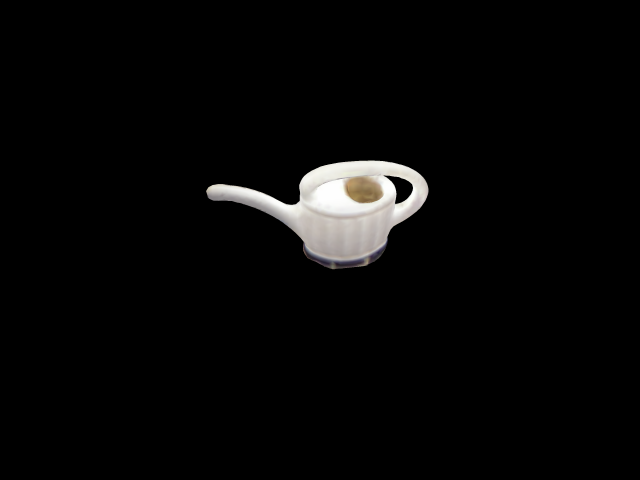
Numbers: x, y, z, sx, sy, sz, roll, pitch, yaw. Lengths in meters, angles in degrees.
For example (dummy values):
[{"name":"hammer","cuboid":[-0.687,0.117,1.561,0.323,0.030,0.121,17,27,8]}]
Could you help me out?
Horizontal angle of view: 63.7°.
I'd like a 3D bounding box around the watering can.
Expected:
[{"name":"watering can","cuboid":[0.003,-0.043,0.850,0.348,0.106,0.219,-6,-38,-4]}]
